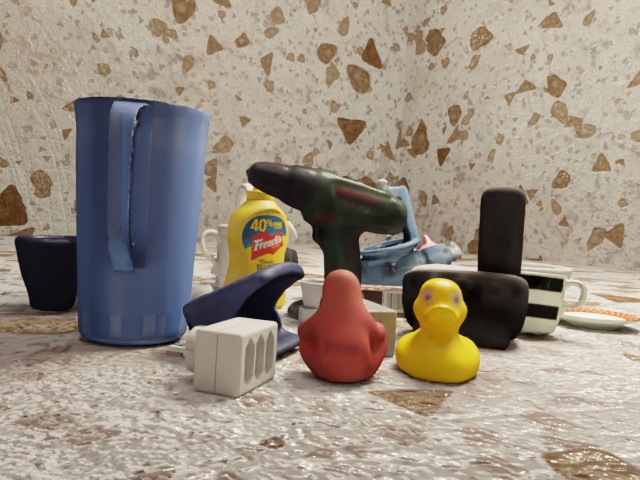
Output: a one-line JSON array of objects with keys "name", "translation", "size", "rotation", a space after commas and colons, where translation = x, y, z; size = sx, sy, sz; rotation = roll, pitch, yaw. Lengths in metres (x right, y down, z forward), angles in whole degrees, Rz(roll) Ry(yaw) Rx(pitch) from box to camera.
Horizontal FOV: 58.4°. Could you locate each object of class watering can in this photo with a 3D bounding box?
[{"name": "watering can", "translation": [-0.131, -0.006, 1.053], "size": [0.173, 0.194, 0.100], "rotation": [1, 3, -45]}]

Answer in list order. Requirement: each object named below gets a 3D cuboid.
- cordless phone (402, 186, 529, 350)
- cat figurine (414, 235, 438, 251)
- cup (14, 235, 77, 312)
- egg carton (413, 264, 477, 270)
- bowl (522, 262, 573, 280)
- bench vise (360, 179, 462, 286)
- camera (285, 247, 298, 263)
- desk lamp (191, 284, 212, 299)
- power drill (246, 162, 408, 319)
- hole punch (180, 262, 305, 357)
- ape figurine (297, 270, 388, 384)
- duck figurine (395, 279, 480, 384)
[{"name": "cordless phone", "translation": [0.174, 0.027, 0.683], "size": [0.147, 0.185, 0.094], "rotation": [4, 2, 11]}, {"name": "cat figurine", "translation": [0.224, 0.048, 1.216], "size": [0.067, 0.118, 0.127], "rotation": [3, 2, -17]}, {"name": "cup", "translation": [-0.332, 0.042, 0.739], "size": [0.091, 0.095, 0.118], "rotation": [4, 2, 30]}, {"name": "egg carton", "translation": [0.224, 0.079, 0.973], "size": [0.149, 0.069, 0.107], "rotation": [4, 2, 31]}, {"name": "bowl", "translation": [0.384, 0.082, 1.079], "size": [0.167, 0.075, 0.167], "rotation": [3, 2, 0]}, {"name": "bench vise", "translation": [0.166, -0.004, 1.114], "size": [0.208, 0.220, 0.121], "rotation": [2, 2, -28]}, {"name": "camera", "translation": [-0.112, 0.038, 1.182], "size": [0.137, 0.101, 0.143], "rotation": [3, 2, -16]}, {"name": "desk lamp", "translation": [-0.227, -0.013, 0.802], "size": [0.118, 0.213, 0.203], "rotation": [3, 2, 6]}, {"name": "power drill", "translation": [0.007, 0.003, 0.794], "size": [0.230, 0.208, 0.075], "rotation": [3, 2, -16]}, {"name": "hole punch", "translation": [-0.074, 0.064, 0.559], "size": [0.101, 0.091, 0.109], "rotation": [4, 2, 19]}, {"name": "ape figurine", "translation": [0.019, 0.071, 0.490], "size": [0.077, 0.092, 0.076], "rotation": [4, 2, 10]}, {"name": "duck figurine", "translation": [0.110, 0.078, 0.532], "size": [0.077, 0.086, 0.105], "rotation": [4, 2, 9]}]
